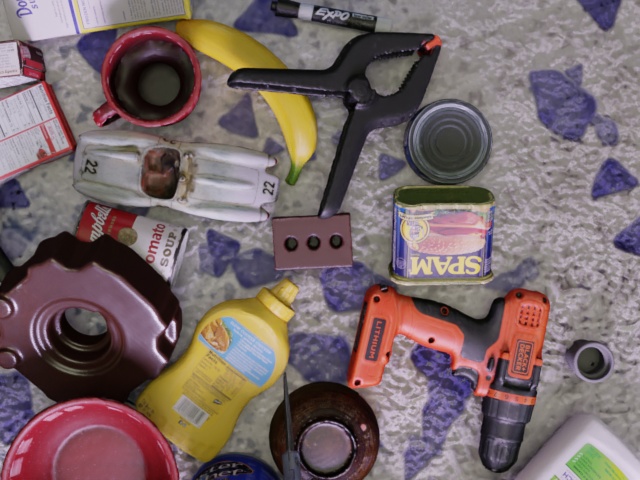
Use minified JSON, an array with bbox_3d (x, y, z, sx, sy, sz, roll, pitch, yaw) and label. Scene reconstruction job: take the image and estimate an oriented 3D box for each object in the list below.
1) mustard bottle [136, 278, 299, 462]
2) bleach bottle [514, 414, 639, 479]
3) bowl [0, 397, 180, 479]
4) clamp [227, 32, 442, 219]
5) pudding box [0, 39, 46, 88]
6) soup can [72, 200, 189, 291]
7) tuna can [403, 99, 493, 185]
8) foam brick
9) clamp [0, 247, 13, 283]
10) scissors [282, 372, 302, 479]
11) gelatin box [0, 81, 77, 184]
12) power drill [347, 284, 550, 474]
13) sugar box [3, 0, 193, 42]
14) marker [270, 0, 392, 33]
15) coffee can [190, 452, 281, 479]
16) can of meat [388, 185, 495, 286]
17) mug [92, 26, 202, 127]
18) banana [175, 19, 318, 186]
[{"bbox_3d":[-0.087,0.116,1.046,0.096,0.058,0.191,39,-89,-3],"label":"mustard bottle"},{"bbox_3d":[0.204,0.286,1.017,0.102,0.068,0.250,46,-109,-1],"label":"bleach bottle"},{"bbox_3d":[-0.207,0.221,0.983,0.162,0.055,0.162,0,-88,-2],"label":"bowl"},{"bbox_3d":[0.036,-0.128,1.029,0.209,0.036,0.164,-28,-88,-15],"label":"clamp"},{"bbox_3d":[-0.327,-0.164,1.016,0.113,0.090,0.039,-8,-87,0],"label":"pudding box"},{"bbox_3d":[-0.186,0.007,1.036,0.102,0.068,0.068,16,-94,-2],"label":"soup can"},{"bbox_3d":[0.127,-0.097,1.056,0.086,0.034,0.086,0,-88,-1],"label":"tuna can"},{"bbox_3d":[-0.007,0.001,1.048,0.078,0.051,0.053,-4,-87,-1],"label":"foam brick"},{"bbox_3d":[-0.363,-0.007,1.045,0.120,0.039,0.171,-13,-93,-12],"label":"clamp"},{"bbox_3d":[-0.031,0.205,0.964,0.016,0.096,0.202,-16,-114,12],"label":"scissors"},{"bbox_3d":[-0.293,-0.105,1.050,0.089,0.030,0.073,-24,-90,0],"label":"gelatin box"},{"bbox_3d":[0.125,0.126,1.053,0.187,0.057,0.184,12,-92,-4],"label":"power drill"},{"bbox_3d":[-0.215,-0.250,1.023,0.176,0.048,0.093,-6,-58,1],"label":"sugar box"},{"bbox_3d":[0.011,-0.221,1.057,0.121,0.020,0.020,10,-94,-2],"label":"marker"},{"bbox_3d":[-0.083,0.267,1.011,0.103,0.140,0.103,0,-88,-2],"label":"coffee can"},{"bbox_3d":[0.118,-0.006,1.034,0.102,0.057,0.084,-1,-67,-1],"label":"can of meat"},{"bbox_3d":[-0.167,-0.145,1.024,0.117,0.081,0.093,-37,-88,0],"label":"mug"},{"bbox_3d":[-0.060,-0.151,1.048,0.069,0.037,0.198,-36,-88,-3],"label":"banana"}]
